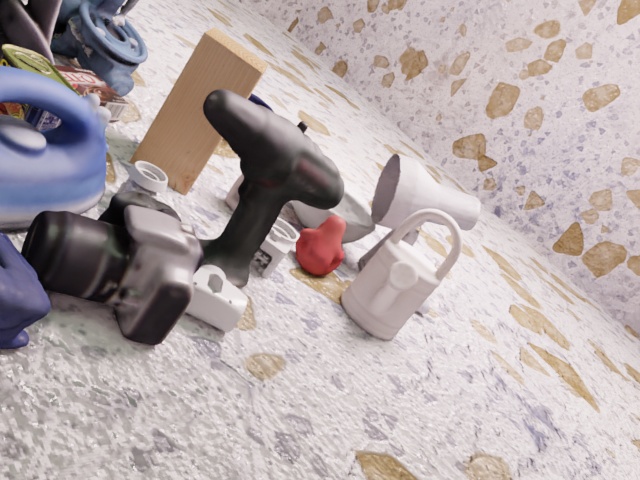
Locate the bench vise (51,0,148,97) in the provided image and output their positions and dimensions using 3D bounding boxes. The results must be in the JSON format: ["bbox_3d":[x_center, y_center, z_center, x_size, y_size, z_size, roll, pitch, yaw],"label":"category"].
[{"bbox_3d":[-0.342,-0.362,0.892,0.207,0.219,0.121,36,20,-3],"label":"bench vise"}]

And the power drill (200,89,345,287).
[{"bbox_3d":[-0.081,-0.048,0.652,0.230,0.208,0.075,12,32,-50],"label":"power drill"}]

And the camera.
[{"bbox_3d":[-0.186,0.005,0.517,0.137,0.100,0.143,21,25,-37],"label":"camera"}]

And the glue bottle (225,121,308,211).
[{"bbox_3d":[-0.068,-0.102,0.845,0.078,0.173,0.037,45,21,20],"label":"glue bottle"}]

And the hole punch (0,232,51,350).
[{"bbox_3d":[-0.248,0.018,0.399,0.108,0.091,0.101,45,21,20],"label":"hole punch"}]

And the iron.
[{"bbox_3d":[-0.276,-0.097,0.532,0.118,0.141,0.259,43,21,16],"label":"iron"}]

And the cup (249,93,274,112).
[{"bbox_3d":[-0.144,-0.226,1.107,0.092,0.095,0.117,24,24,-33],"label":"cup"}]

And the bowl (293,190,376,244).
[{"bbox_3d":[0.012,-0.045,1.000,0.168,0.074,0.167,32,20,-13],"label":"bowl"}]

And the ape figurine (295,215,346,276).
[{"bbox_3d":[0.008,0.003,0.861,0.078,0.092,0.076,38,20,2],"label":"ape figurine"}]

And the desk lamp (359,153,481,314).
[{"bbox_3d":[0.155,-0.016,0.970,0.204,0.213,0.118,30,21,-18],"label":"desk lamp"}]

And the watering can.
[{"bbox_3d":[0.124,0.045,0.814,0.101,0.194,0.173,32,20,-13],"label":"watering can"}]

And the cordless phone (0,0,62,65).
[{"bbox_3d":[-0.401,-0.346,0.808,0.094,0.185,0.147,9,34,-53],"label":"cordless phone"}]
